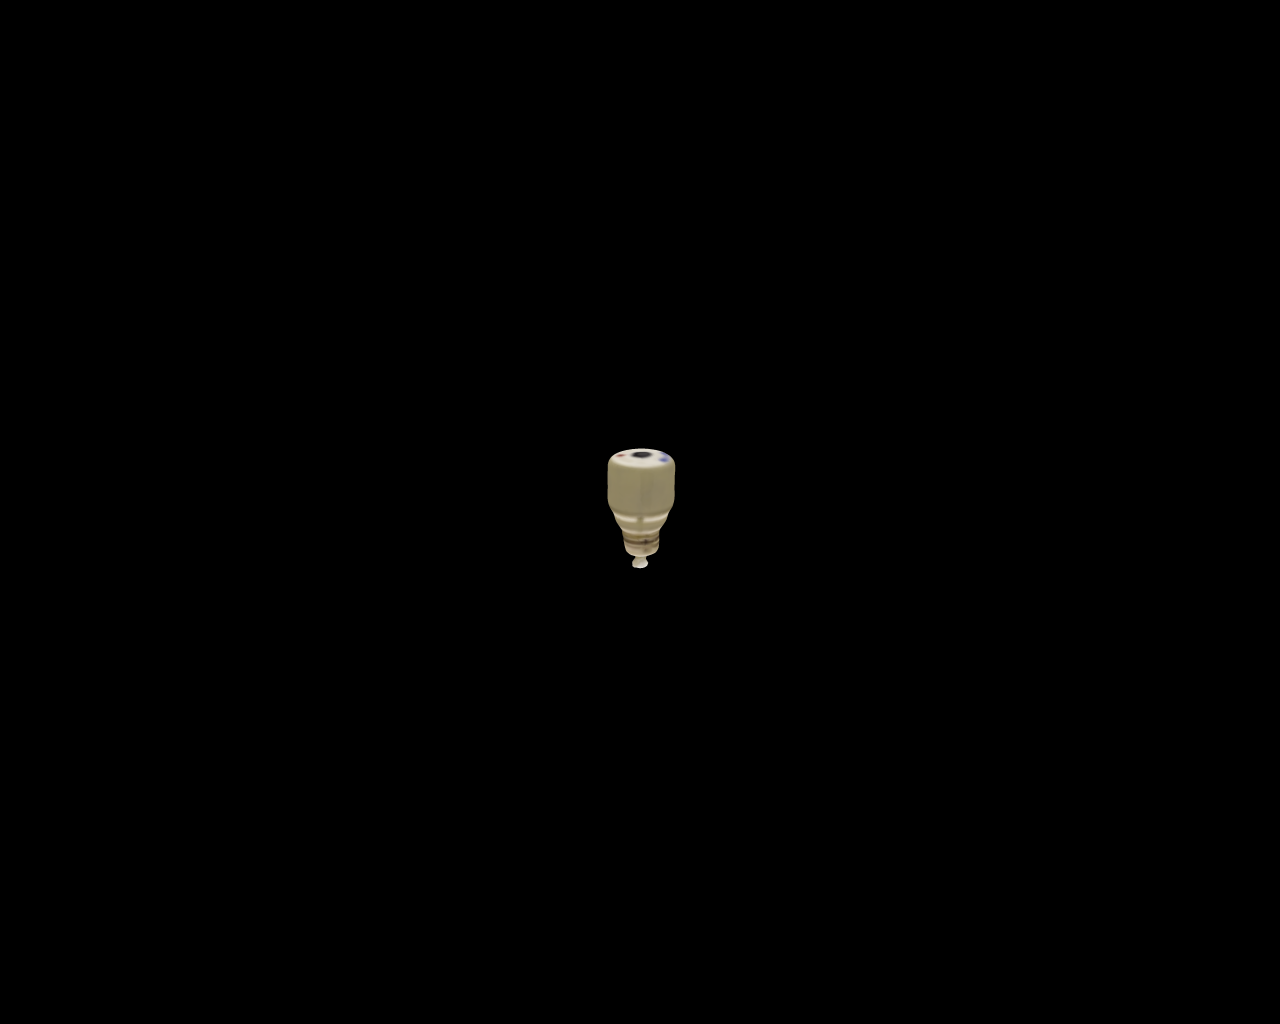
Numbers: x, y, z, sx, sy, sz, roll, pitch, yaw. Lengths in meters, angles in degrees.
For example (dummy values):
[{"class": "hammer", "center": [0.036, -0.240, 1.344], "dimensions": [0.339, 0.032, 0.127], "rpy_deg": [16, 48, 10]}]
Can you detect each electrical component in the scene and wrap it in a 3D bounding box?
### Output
[{"class": "electrical component", "center": [0.001, -0.003, 0.650], "dimensions": [0.040, 0.078, 0.040], "rpy_deg": [0, 20, 0]}]
